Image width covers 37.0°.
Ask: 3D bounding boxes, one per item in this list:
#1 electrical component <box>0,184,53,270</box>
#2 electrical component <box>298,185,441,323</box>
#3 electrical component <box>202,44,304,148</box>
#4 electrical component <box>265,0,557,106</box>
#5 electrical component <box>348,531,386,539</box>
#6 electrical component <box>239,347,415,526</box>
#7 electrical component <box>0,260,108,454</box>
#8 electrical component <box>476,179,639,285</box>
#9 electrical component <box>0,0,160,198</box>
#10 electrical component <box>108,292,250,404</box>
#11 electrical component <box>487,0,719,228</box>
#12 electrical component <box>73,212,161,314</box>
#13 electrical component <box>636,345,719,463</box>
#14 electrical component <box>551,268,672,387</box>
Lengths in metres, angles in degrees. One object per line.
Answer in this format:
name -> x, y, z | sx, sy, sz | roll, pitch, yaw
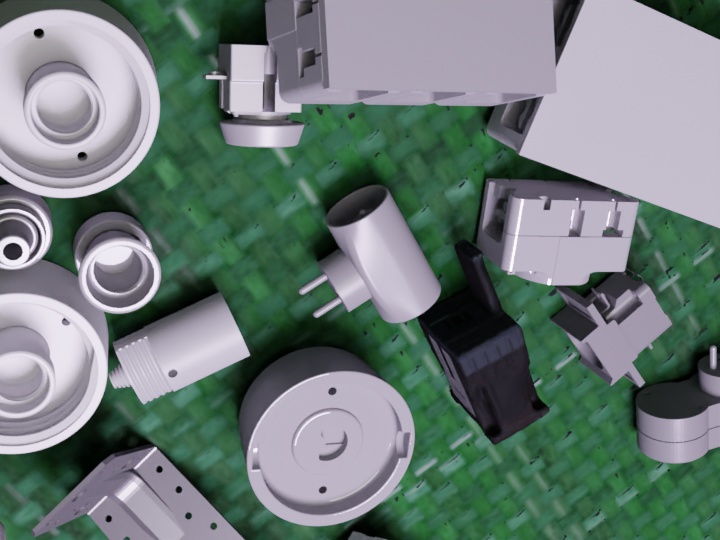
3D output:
electrical component -> -0.189, -0.020, 0.585 | 0.043, 0.062, 0.043 | -6, 112, -16
electrical component -> 0.000, 0.000, 0.668 | 0.079, 0.043, 0.077 | -33, 117, -4
electrical component -> -0.056, -0.099, 0.610 | 0.066, 0.048, 0.055 | -2, 103, -18
electrical component -> 0.029, -0.138, 0.591 | 0.150, 0.062, 0.089 | -5, 93, -32
electrical component -> 0.028, 0.241, 0.754 | 0.121, 0.079, 0.063 | 47, 61, -27
electrical component -> -0.026, 0.101, 0.688 | 0.108, 0.060, 0.108 | -7, 112, -17
electrical component -> -0.196, 0.053, 0.612 | 0.108, 0.060, 0.108 | -6, 112, -16
electrical component -> 0.126, -0.025, 0.697 | 0.089, 0.050, 0.055 | 0, 110, -19
electrical component -> -0.158, -0.090, 0.570 | 0.108, 0.060, 0.108 | -6, 112, -16
electrical component -> -0.112, 0.049, 0.648 | 0.081, 0.043, 0.043 | -25, 116, -8
electrical component -> 0.185, -0.101, 0.682 | 0.186, 0.060, 0.105 | 16, 104, -24
electrical component -> -0.139, -0.006, 0.611 | 0.045, 0.055, 0.045 | -6, 112, -16
electrical component -> 0.267, 0.085, 0.786 | 0.138, 0.052, 0.073 | -14, 114, -13
electrical component -> 0.176, 0.037, 0.743 | 0.064, 0.042, 0.081 | -41, 118, -4
